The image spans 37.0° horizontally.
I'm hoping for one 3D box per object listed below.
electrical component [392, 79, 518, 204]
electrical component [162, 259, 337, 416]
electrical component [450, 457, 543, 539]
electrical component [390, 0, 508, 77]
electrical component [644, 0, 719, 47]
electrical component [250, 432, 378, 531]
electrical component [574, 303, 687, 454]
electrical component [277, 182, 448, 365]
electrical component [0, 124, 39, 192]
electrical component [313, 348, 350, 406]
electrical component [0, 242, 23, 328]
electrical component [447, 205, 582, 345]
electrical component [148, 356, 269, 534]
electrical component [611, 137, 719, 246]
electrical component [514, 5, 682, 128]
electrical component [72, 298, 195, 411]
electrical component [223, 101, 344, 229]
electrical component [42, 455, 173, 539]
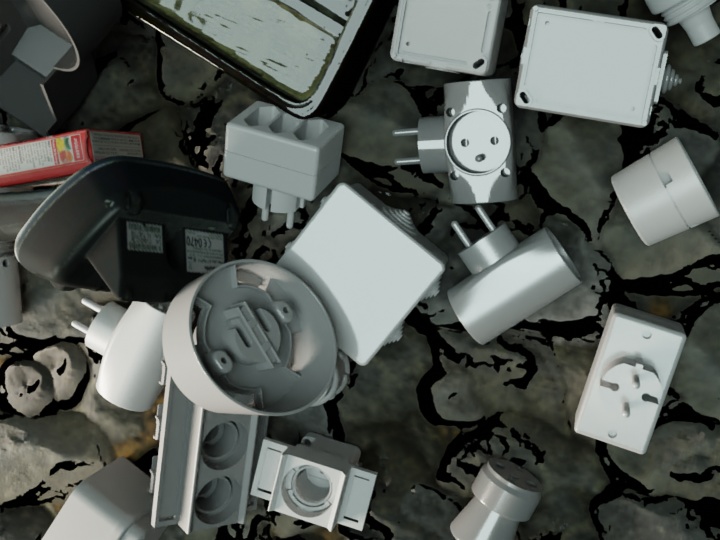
[{"bbox_3d":[0.060,-0.082,0.695,0.079,0.044,0.077,-3,98,12],"label":"electrical component"},{"bbox_3d":[-0.070,0.043,0.668,0.064,0.099,0.099,-15,96,48],"label":"electrical component"},{"bbox_3d":[0.092,0.161,0.725,0.045,0.045,0.055,27,103,7],"label":"electrical component"},{"bbox_3d":[0.061,-0.172,0.672,0.062,0.061,0.096,12,101,10],"label":"electrical component"},{"bbox_3d":[0.197,-0.167,0.653,0.048,0.048,0.062,-29,99,15],"label":"electrical component"},{"bbox_3d":[-0.029,0.142,0.739,0.081,0.064,0.042,17,101,9],"label":"electrical component"},{"bbox_3d":[0.170,0.072,0.679,0.047,0.076,0.083,18,102,9],"label":"electrical component"},{"bbox_3d":[0.000,0.000,0.718,0.100,0.048,0.099,40,104,4],"label":"electrical component"},{"bbox_3d":[-0.282,-0.076,0.765,0.095,0.054,0.059,11,101,10],"label":"electrical component"},{"bbox_3d":[-0.035,0.072,0.730,0.048,0.062,0.048,2,100,11],"label":"electrical component"},{"bbox_3d":[-0.270,-0.001,0.780,0.043,0.043,0.081,0,98,12],"label":"electrical component"},{"bbox_3d":[0.090,-0.004,0.701,0.077,0.043,0.079,-34,90,15],"label":"electrical component"},{"bbox_3d":[-0.106,0.109,0.741,0.063,0.079,0.121,27,114,51],"label":"electrical component"},{"bbox_3d":[0.189,-0.047,0.668,0.047,0.055,0.055,-29,92,19],"label":"electrical component"},{"bbox_3d":[0.148,-0.123,0.661,0.096,0.061,0.061,11,101,10],"label":"electrical component"},{"bbox_3d":[-0.168,0.048,0.764,0.079,0.044,0.077,29,103,7],"label":"electrical component"},{"bbox_3d":[-0.053,-0.063,0.720,0.066,0.047,0.076,17,123,14],"label":"electrical component"},{"bbox_3d":[-0.190,0.201,0.776,0.057,0.078,0.113,36,104,8],"label":"electrical component"}]
